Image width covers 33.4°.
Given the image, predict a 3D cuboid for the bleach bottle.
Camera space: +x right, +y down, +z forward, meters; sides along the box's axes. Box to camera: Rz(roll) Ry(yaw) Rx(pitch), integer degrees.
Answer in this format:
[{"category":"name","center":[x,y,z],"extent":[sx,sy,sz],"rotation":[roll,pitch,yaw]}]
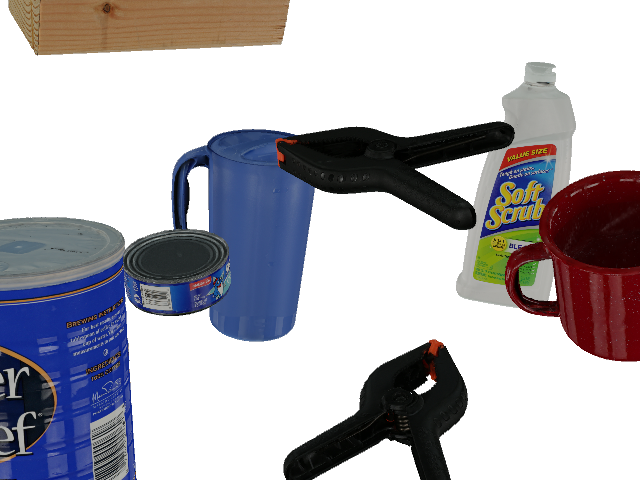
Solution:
[{"category":"bleach bottle","center":[0.204,-0.058,1.105],"extent":[0.103,0.251,0.068],"rotation":[9,20,15]}]

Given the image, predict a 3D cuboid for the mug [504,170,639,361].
[{"category":"mug","center":[0.170,0.020,0.641],"extent":[0.117,0.081,0.093],"rotation":[-10,39,8]}]

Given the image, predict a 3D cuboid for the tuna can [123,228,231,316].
[{"category":"tuna can","center":[-0.114,0.025,0.851],"extent":[0.086,0.034,0.086],"rotation":[-2,28,1]}]

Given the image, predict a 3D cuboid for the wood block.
[{"category":"wood block","center":[-0.133,-0.210,0.850],"extent":[0.205,0.091,0.090],"rotation":[-8,39,-28]}]

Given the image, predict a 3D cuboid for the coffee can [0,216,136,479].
[{"category":"coffee can","center":[-0.147,0.068,0.542],"extent":[0.103,0.140,0.103],"rotation":[0,16,0]}]

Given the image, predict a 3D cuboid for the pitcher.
[{"category":"pitcher","center":[-0.086,-0.005,1.287],"extent":[0.149,0.243,0.144],"rotation":[19,26,28]}]

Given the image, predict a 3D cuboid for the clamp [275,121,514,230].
[{"category":"clamp","center":[0.064,-0.073,0.944],"extent":[0.210,0.036,0.164],"rotation":[11,35,25]}]

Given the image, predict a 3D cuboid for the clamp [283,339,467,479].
[{"category":"clamp","center":[0.066,0.132,0.761],"extent":[0.120,0.039,0.171],"rotation":[18,40,28]}]
